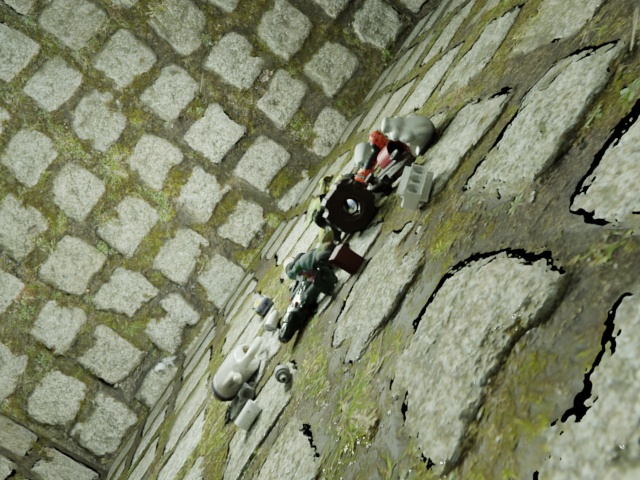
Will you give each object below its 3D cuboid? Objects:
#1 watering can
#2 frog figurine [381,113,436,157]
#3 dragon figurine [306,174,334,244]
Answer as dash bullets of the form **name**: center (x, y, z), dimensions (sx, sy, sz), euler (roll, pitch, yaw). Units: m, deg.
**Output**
- **watering can**: center (-0.279, 0.439, 1.693), dimensions (0.104, 0.222, 0.351), euler (37, 13, -2)
- **frog figurine**: center (0.277, -0.351, 1.613), dimensions (0.159, 0.140, 0.120), euler (36, -38, -11)
- **dragon figurine**: center (0.006, -0.105, 2.077), dimensions (0.122, 0.418, 0.239), euler (21, -24, -16)
